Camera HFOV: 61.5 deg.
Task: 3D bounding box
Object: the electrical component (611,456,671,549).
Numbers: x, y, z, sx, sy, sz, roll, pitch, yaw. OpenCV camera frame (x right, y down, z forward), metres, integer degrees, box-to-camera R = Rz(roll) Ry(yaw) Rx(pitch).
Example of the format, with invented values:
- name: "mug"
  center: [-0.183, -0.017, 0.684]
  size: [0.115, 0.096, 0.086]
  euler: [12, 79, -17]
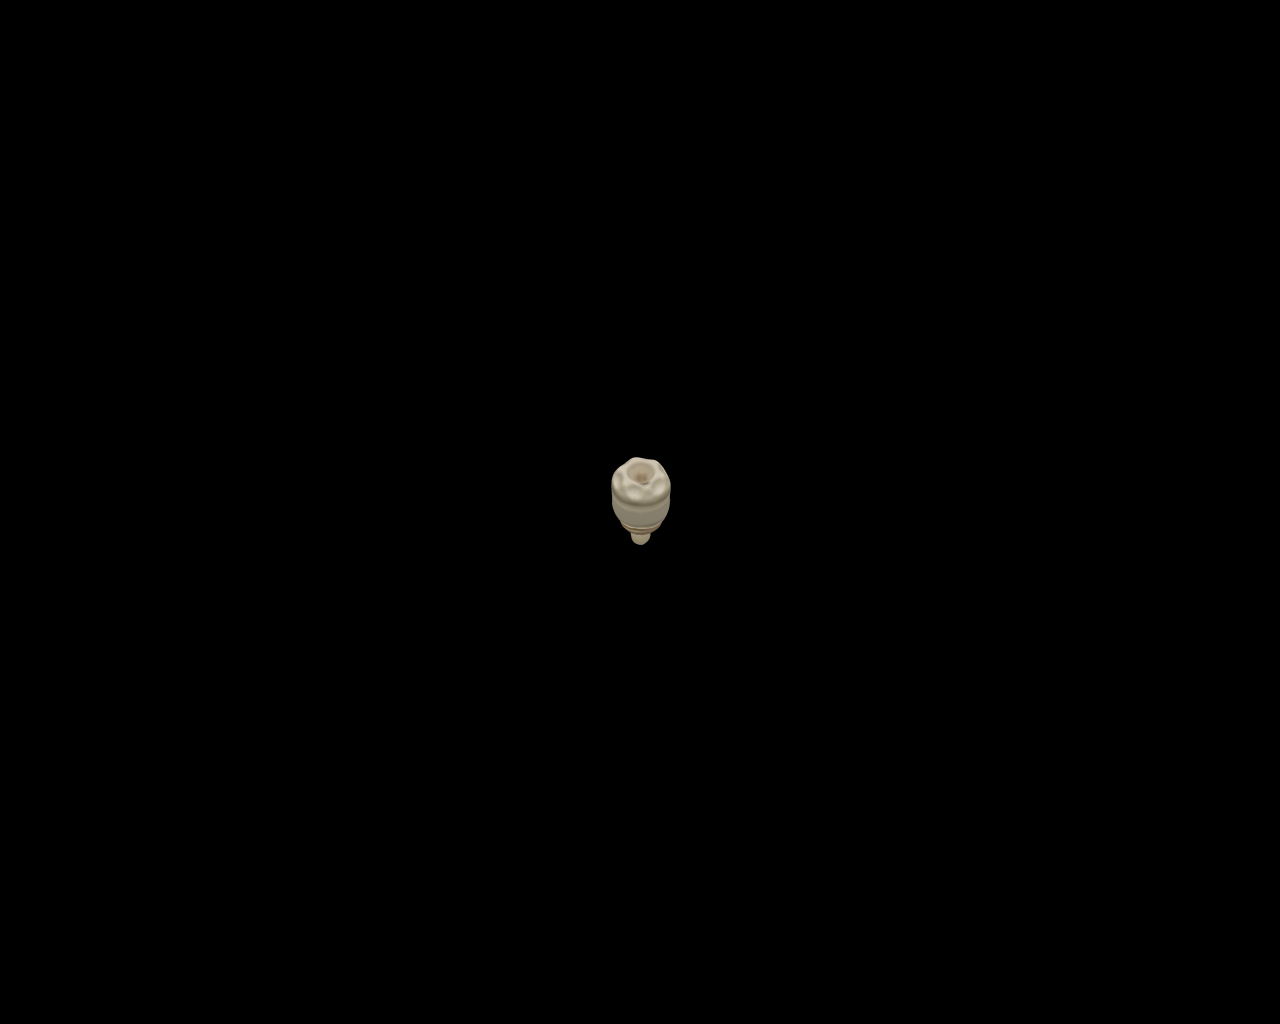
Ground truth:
- name: "electrical component"
  center: [0.001, -0.003, 0.650]
  size: [0.035, 0.061, 0.035]
  euler: [0, 45, 0]
